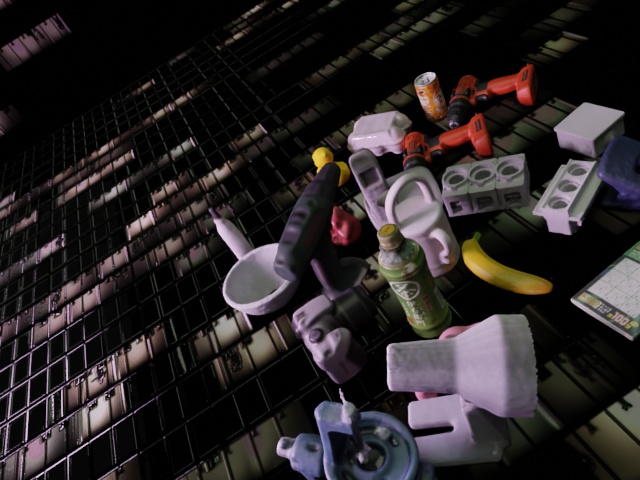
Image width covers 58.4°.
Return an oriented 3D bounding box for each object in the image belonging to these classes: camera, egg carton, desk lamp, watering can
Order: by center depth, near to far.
[{"bbox_3d":[0.179,0.191,0.716,0.202,0.214,0.118,-16,40,20],"label":"desk lamp"},{"bbox_3d":[0.033,0.141,0.966,0.137,0.101,0.142,-35,38,-5],"label":"camera"},{"bbox_3d":[0.163,-0.033,0.995,0.172,0.195,0.101,11,54,41],"label":"watering can"},{"bbox_3d":[0.141,-0.249,1.355,0.149,0.070,0.107,-4,45,32],"label":"egg carton"}]

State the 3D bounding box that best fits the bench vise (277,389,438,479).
[{"bbox_3d":[0.023,0.274,0.725,0.207,0.220,0.121,-18,39,17],"label":"bench vise"}]

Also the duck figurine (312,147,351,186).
[{"bbox_3d":[0.019,-0.176,1.343,0.077,0.086,0.104,-40,38,-12],"label":"duck figurine"}]

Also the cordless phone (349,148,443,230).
[{"bbox_3d":[0.144,-0.110,1.101,0.147,0.186,0.094,-27,38,5],"label":"cordless phone"}]

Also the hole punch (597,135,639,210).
[{"bbox_3d":[0.513,-0.111,0.928,0.100,0.091,0.109,11,54,41],"label":"hole punch"}]

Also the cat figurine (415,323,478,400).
[{"bbox_3d":[0.181,0.169,0.819,0.127,0.118,0.067,-19,39,16],"label":"cat figurine"}]

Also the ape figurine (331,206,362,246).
[{"bbox_3d":[0.040,-0.032,1.162,0.076,0.092,0.077,-28,37,4],"label":"ape figurine"}]

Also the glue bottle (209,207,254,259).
[{"bbox_3d":[-0.188,-0.008,1.223,0.037,0.174,0.077,-42,39,-13],"label":"glue bottle"}]

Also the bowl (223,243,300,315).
[{"bbox_3d":[-0.103,0.090,1.137,0.167,0.075,0.167,-19,39,16],"label":"bowl"}]

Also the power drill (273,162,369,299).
[{"bbox_3d":[0.010,0.004,1.046,0.075,0.209,0.230,4,50,38],"label":"power drill"}]
